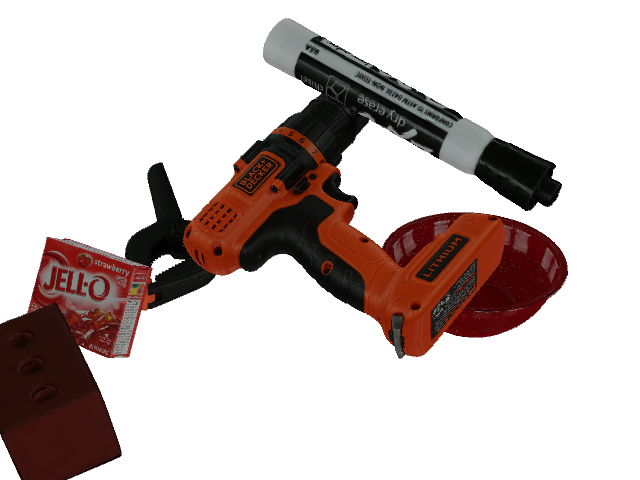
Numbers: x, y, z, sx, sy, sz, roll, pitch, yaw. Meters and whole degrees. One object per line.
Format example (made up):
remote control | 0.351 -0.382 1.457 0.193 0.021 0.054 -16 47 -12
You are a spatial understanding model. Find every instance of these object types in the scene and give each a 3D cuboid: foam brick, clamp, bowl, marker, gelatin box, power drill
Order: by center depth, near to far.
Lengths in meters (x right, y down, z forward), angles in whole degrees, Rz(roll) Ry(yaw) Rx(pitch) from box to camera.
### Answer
marker | 0.032 -0.045 0.384 0.121 0.020 0.020 32 11 19
foam brick | -0.146 0.082 0.562 0.053 0.051 0.078 -23 42 -18
power drill | 0.027 -0.019 0.726 0.188 0.184 0.057 29 -26 27
gelatin box | -0.181 0.043 0.825 0.089 0.073 0.030 17 4 25
bowl | 0.133 0.037 0.941 0.162 0.055 0.162 0 32 0
clamp | -0.141 -0.007 1.067 0.165 0.036 0.209 20 40 17
